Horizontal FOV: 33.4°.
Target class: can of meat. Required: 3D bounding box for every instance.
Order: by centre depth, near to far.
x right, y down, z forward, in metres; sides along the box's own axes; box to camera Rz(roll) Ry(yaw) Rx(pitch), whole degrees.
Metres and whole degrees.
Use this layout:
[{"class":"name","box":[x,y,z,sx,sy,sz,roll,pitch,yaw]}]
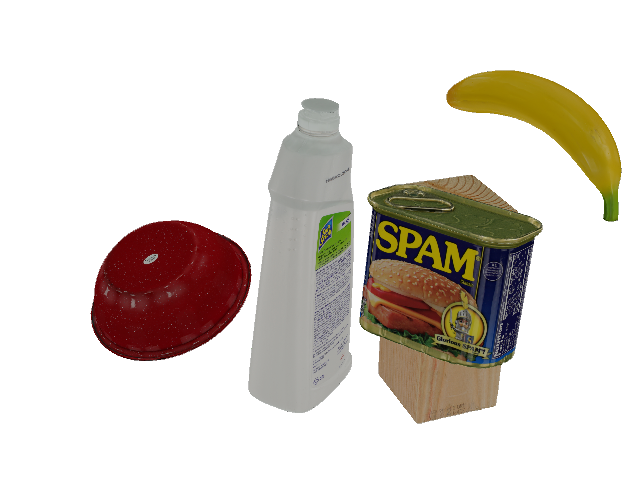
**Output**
[{"class":"can of meat","box":[0.074,0.021,0.637,0.102,0.084,0.057,19,24,33]}]

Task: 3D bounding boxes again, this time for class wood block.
[{"class":"wood block","box":[0.115,0.054,0.994,0.090,0.206,0.091,-9,29,-19]}]

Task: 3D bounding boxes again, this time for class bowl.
[{"class":"bowl","box":[-0.149,0.033,0.998,0.162,0.162,0.055,0,-42,21]}]

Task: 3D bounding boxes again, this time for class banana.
[{"class":"banana","box":[0.173,-0.095,0.850,0.037,0.070,0.198,4,31,-42]}]

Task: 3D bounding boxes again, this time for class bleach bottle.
[{"class":"bleach bottle","box":[-0.007,0.008,0.844,0.068,0.251,0.102,17,29,21]}]
